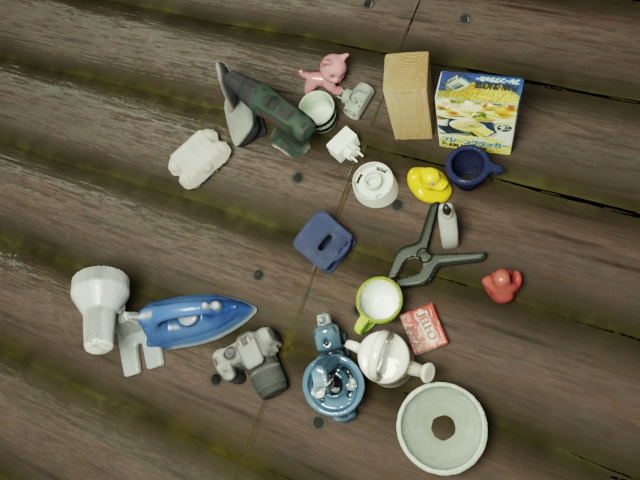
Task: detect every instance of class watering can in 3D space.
[{"bbox_3d":[0.131,0.225,1.094,0.172,0.194,0.101,-5,72,13],"label":"watering can"}]

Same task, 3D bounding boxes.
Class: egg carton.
[{"bbox_3d":[-0.293,-0.197,1.400,0.150,0.069,0.107,-44,68,-2],"label":"egg carton"}]

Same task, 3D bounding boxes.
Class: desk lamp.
[{"bbox_3d":[-0.440,0.177,1.240,0.118,0.214,0.203,-21,69,7],"label":"desk lamp"}]

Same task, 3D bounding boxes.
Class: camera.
[{"bbox_3d":[-0.138,0.268,1.197,0.143,0.101,0.136,-30,68,3],"label":"camera"}]

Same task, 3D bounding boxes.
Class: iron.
[{"bbox_3d":[-0.279,0.160,1.244,0.258,0.142,0.118,-12,70,10],"label":"iron"}]

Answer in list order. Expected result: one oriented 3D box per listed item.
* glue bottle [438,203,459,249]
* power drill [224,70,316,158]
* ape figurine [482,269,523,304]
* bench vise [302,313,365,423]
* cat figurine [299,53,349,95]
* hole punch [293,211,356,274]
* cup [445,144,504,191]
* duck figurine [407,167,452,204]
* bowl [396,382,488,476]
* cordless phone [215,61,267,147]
[{"bbox_3d":[0.258,-0.040,1.158,0.037,0.173,0.078,-9,71,11],"label":"glue bottle"},{"bbox_3d":[-0.099,-0.277,1.303,0.229,0.209,0.076,33,83,21],"label":"power drill"},{"bbox_3d":[0.361,0.084,1.137,0.077,0.092,0.076,9,75,17],"label":"ape figurine"},{"bbox_3d":[0.005,0.246,1.104,0.121,0.220,0.207,-30,68,4],"label":"bench vise"},{"bbox_3d":[0.012,-0.400,1.363,0.127,0.118,0.067,-5,71,12],"label":"cat figurine"},{"bbox_3d":[0.011,0.004,1.249,0.101,0.091,0.109,37,85,21],"label":"hole punch"},{"bbox_3d":[0.327,-0.142,1.215,0.117,0.095,0.092,7,75,16],"label":"cup"},{"bbox_3d":[0.235,-0.130,1.239,0.104,0.086,0.077,34,83,21],"label":"duck figurine"},{"bbox_3d":[0.232,0.358,1.091,0.167,0.075,0.167,-4,72,13],"label":"bowl"},{"bbox_3d":[-0.204,-0.321,1.355,0.094,0.185,0.147,-22,69,7],"label":"cordless phone"}]
